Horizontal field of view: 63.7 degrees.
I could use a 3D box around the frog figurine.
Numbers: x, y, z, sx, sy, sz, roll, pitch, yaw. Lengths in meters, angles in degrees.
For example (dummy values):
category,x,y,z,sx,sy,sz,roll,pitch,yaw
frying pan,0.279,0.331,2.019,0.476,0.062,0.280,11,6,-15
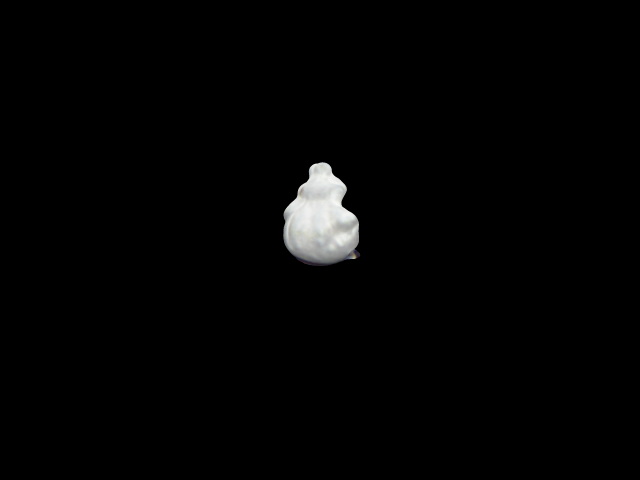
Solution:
category,x,y,z,sx,sy,sz,roll,pitch,yaw
frog figurine,0.003,-0.043,0.850,0.138,0.156,0.124,23,33,40
